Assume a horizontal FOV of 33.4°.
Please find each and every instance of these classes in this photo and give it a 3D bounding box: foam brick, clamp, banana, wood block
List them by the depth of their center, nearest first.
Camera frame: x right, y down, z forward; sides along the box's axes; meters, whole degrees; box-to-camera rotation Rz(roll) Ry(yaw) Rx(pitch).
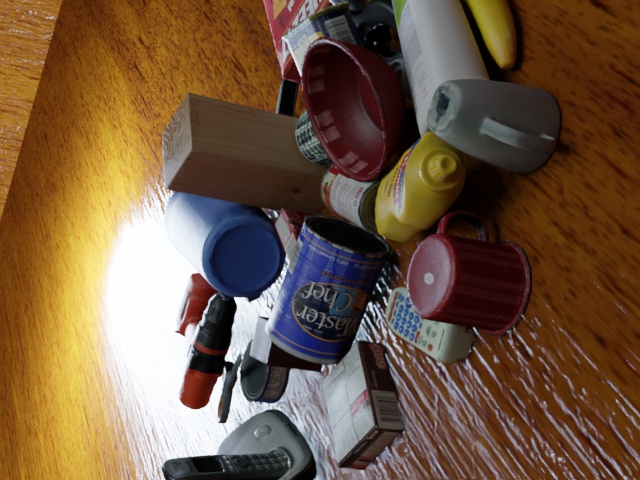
[{"bbox_3d":[0.161,-0.244,1.101,0.198,0.037,0.070,-118,22,-54],"label":"banana"},{"bbox_3d":[0.057,-0.246,1.239,0.210,0.036,0.164,10,119,54],"label":"clamp"},{"bbox_3d":[-0.037,0.127,1.299,0.053,0.078,0.051,15,93,61],"label":"foam brick"},{"bbox_3d":[-0.083,-0.102,1.327,0.091,0.205,0.090,-48,40,46],"label":"wood block"},{"bbox_3d":[-0.049,-0.125,1.456,0.120,0.039,0.172,-112,35,-53],"label":"clamp"}]

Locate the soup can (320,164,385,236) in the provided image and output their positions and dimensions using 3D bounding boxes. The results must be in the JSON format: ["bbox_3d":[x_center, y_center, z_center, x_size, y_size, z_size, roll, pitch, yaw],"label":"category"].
[{"bbox_3d":[0.052,-0.049,1.201,0.102,0.068,0.068,34,110,61],"label":"soup can"}]

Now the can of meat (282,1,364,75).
[{"bbox_3d":[0.010,-0.218,1.240,0.102,0.057,0.084,-19,94,62],"label":"can of meat"}]

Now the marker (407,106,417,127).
[{"bbox_3d":[0.085,-0.152,1.227,0.121,0.020,0.020,41,116,60],"label":"marker"}]

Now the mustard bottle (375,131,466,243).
[{"bbox_3d":[0.102,-0.056,1.052,0.192,0.058,0.096,140,149,-79],"label":"mustard bottle"}]

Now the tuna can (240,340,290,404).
[{"bbox_3d":[-0.072,0.171,1.398,0.086,0.033,0.086,-32,53,55],"label":"tuna can"}]

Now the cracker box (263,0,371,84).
[{"bbox_3d":[-0.008,-0.336,1.416,0.164,0.072,0.214,-54,37,40],"label":"cracker box"}]

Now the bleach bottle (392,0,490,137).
[{"bbox_3d":[0.112,-0.233,1.100,0.103,0.068,0.251,113,148,-65],"label":"bleach bottle"}]

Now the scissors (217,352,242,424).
[{"bbox_3d":[-0.121,0.177,1.457,0.202,0.016,0.096,107,166,-47],"label":"scissors"}]

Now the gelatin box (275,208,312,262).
[{"bbox_3d":[-0.009,0.001,1.294,0.030,0.073,0.089,-62,31,28],"label":"gelatin box"}]

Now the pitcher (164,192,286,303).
[{"bbox_3d":[-0.120,0.004,1.424,0.145,0.149,0.243,-66,20,6],"label":"pitcher"}]

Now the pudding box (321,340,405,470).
[{"bbox_3d":[0.045,0.180,1.166,0.090,0.039,0.113,-54,34,41],"label":"pudding box"}]

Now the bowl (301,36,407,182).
[{"bbox_3d":[0.045,-0.146,1.144,0.162,0.055,0.162,45,147,40],"label":"bowl"}]

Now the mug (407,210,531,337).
[{"bbox_3d":[0.135,0.028,0.998,0.093,0.081,0.117,-27,57,57],"label":"mug"}]

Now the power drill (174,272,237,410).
[{"bbox_3d":[-0.164,0.122,1.526,0.187,0.057,0.185,-107,34,-62],"label":"power drill"}]

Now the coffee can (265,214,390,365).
[{"bbox_3d":[0.008,0.056,1.210,0.103,0.102,0.140,49,124,57],"label":"coffee can"}]
